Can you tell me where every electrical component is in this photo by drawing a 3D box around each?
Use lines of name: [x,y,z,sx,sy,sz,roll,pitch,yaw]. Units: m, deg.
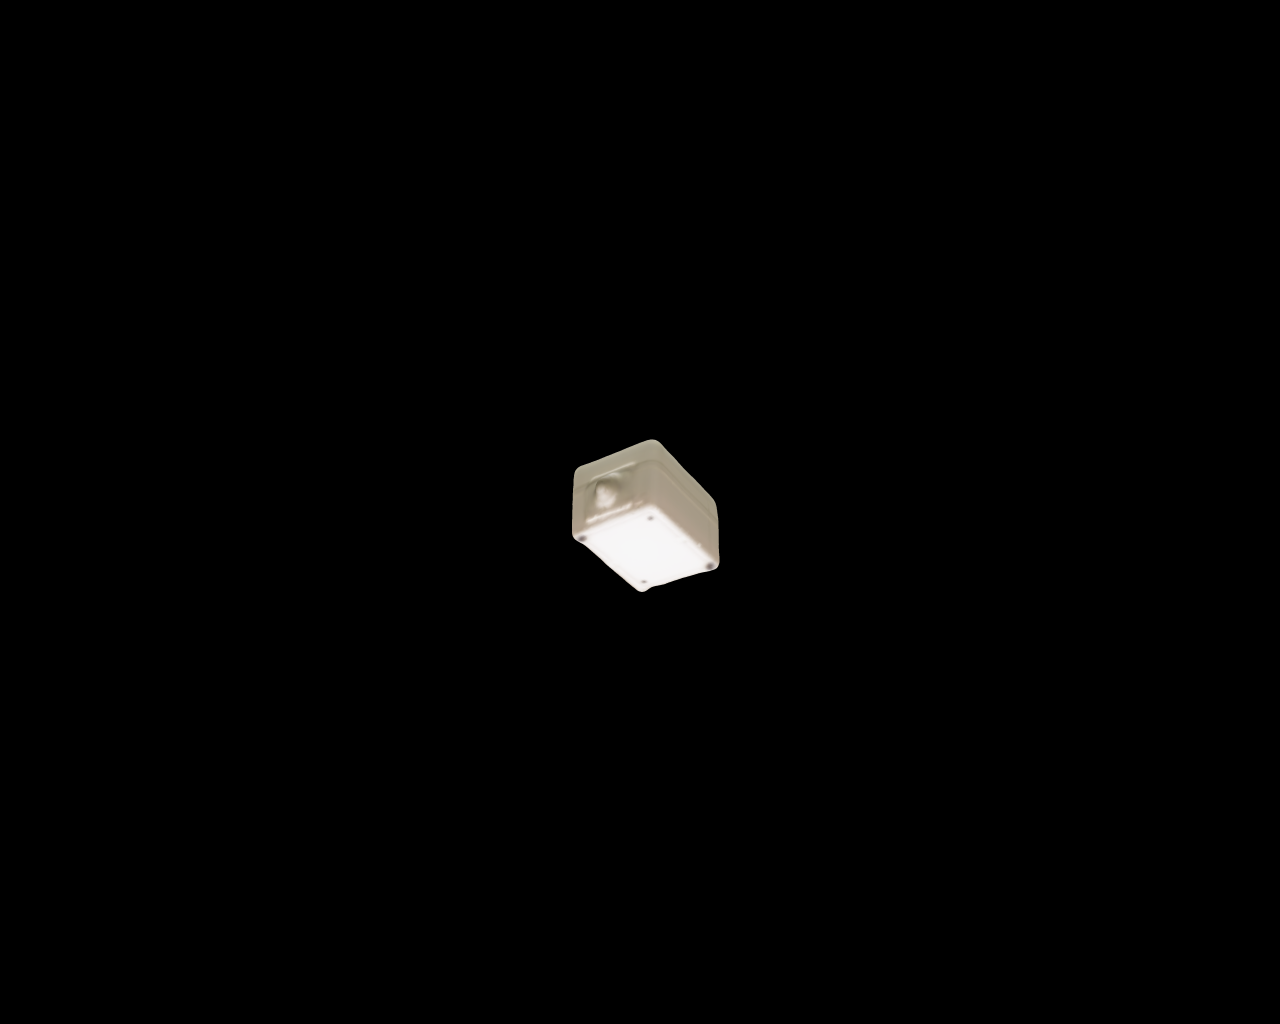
electrical component: [0.001,-0.003,0.650,0.061,0.061,0.096,-20,-40,25]
